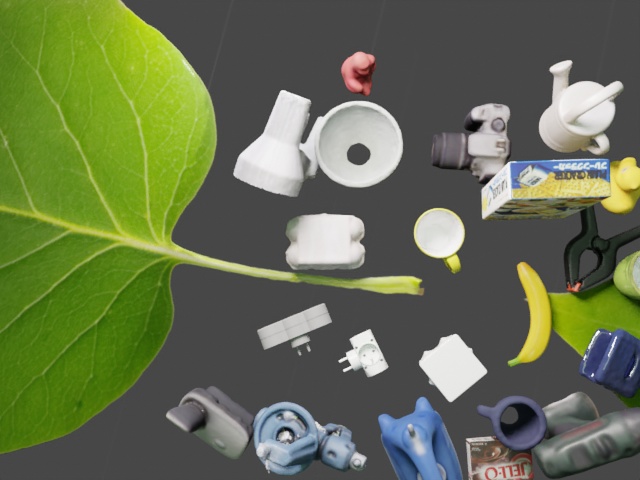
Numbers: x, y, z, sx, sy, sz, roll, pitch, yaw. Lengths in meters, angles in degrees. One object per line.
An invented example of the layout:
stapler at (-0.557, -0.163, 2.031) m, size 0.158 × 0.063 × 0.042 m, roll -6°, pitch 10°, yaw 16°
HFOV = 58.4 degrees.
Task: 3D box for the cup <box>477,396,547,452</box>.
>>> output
cup at (0.330, 0.314, 1.016) m, size 0.117 × 0.095 × 0.092 m, roll 17°, pitch 85°, yaw 6°

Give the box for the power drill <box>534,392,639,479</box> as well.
power drill at (0.455, 0.314, 0.950) m, size 0.229 × 0.208 × 0.075 m, roll -27°, pitch 82°, yaw 1°

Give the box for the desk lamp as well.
desk lamp at (-0.061, -0.169, 1.039) m, size 0.118 × 0.213 × 0.203 m, roll 21°, pitch 85°, yaw 6°

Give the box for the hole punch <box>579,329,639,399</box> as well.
hole punch at (0.535, 0.217, 1.016) m, size 0.101 × 0.091 × 0.109 m, roll 25°, pitch 86°, yaw 7°

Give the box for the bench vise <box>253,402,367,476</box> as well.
bench vise at (-0.024, 0.342, 0.973) m, size 0.207 × 0.220 × 0.121 m, roll -1°, pitch 83°, yaw 4°

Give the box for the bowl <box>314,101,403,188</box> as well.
bowl at (0.073, -0.176, 1.101) m, size 0.167 × 0.075 × 0.167 m, roll 0°, pitch 83°, yaw 4°

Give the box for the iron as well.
iron at (0.196, 0.415, 0.989) m, size 0.118 × 0.141 × 0.258 m, roll -25°, pitch 82°, yaw 1°

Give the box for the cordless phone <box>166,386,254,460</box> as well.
cordless phone at (-0.196, 0.332, 1.003) m, size 0.147 × 0.185 × 0.094 m, roll 31°, pitch 86°, yaw 7°

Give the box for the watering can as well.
watering can at (0.464, -0.235, 1.022) m, size 0.173 × 0.194 × 0.101 m, roll 40°, pitch 87°, yaw 8°

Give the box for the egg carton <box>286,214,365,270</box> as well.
egg carton at (0.010, 0.004, 1.087) m, size 0.150 × 0.069 × 0.107 m, roll -2°, pitch 83°, yaw 4°

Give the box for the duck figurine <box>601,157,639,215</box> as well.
duck figurine at (0.562, -0.102, 1.054) m, size 0.077 × 0.086 × 0.104 m, roll 2°, pitch 83°, yaw 4°

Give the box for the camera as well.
camera at (0.282, -0.184, 1.075) m, size 0.136 × 0.101 × 0.143 m, roll 4°, pitch 83°, yaw 4°

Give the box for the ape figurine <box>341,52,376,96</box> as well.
ape figurine at (0.077, -0.332, 1.110) m, size 0.078 × 0.092 × 0.076 m, roll -44°, pitch 82°, yaw -2°
